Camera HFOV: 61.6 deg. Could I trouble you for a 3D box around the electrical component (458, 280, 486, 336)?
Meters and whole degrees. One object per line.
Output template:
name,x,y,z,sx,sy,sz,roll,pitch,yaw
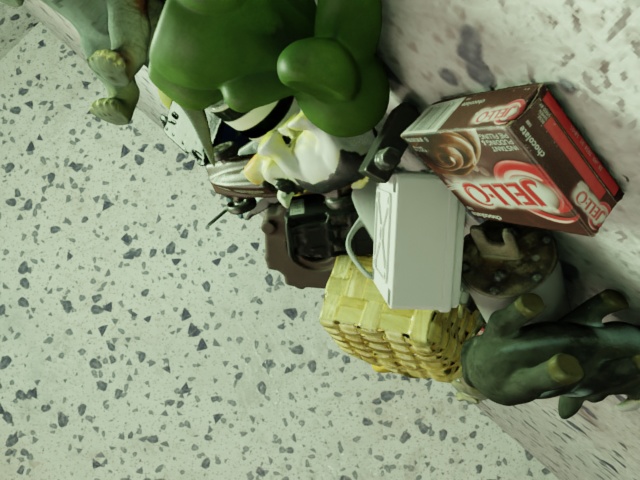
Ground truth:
electrical component,0.162,0.049,0.553,0.045,0.078,0.102,40,175,40

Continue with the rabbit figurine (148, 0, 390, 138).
rabbit figurine,-0.016,-0.136,0.372,0.170,0.121,0.159,25,173,-20

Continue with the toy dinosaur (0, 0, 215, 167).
toy dinosaur,-0.213,-0.242,0.491,0.131,0.192,0.404,5,159,30

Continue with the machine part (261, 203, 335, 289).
machine part,-0.002,-0.002,0.788,0.179,0.179,0.056,44,-154,-20

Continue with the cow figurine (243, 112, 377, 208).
cow figurine,-0.009,-0.078,0.531,0.098,0.068,0.167,46,149,-13

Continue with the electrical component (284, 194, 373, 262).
electrical component,0.024,-0.023,0.674,0.115,0.134,0.058,-92,-5,-69

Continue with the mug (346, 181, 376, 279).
mug,0.074,-0.017,0.568,0.107,0.109,0.080,54,-177,13

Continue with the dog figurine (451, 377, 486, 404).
dog figurine,0.208,0.159,0.878,0.190,0.121,0.172,46,170,-13

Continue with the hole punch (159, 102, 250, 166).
hole punch,-0.153,-0.174,0.780,0.142,0.115,0.092,39,-160,23

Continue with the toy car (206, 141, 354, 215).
toy car,-0.049,-0.076,0.630,0.202,0.053,0.089,-2,122,23

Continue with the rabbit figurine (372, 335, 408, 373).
rabbit figurine,0.090,0.135,0.869,0.162,0.122,0.173,58,157,5

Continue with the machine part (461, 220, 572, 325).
machine part,0.181,0.053,0.479,0.079,0.079,0.243,36,171,42

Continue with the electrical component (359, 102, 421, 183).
electrical component,0.055,-0.076,0.415,0.021,0.063,0.094,28,-175,-4

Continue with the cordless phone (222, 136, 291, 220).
cordless phone,-0.098,-0.132,0.697,0.184,0.147,0.089,52,-145,-18

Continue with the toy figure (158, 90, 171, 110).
toy figure,-0.206,-0.226,0.886,0.082,0.089,0.180,36,171,3

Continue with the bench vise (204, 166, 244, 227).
bench vise,-0.115,-0.100,0.896,0.224,0.129,0.240,48,148,11

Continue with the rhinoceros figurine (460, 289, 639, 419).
rhinoceros figurine,0.203,0.099,0.422,0.190,0.112,0.073,5,-136,-25
